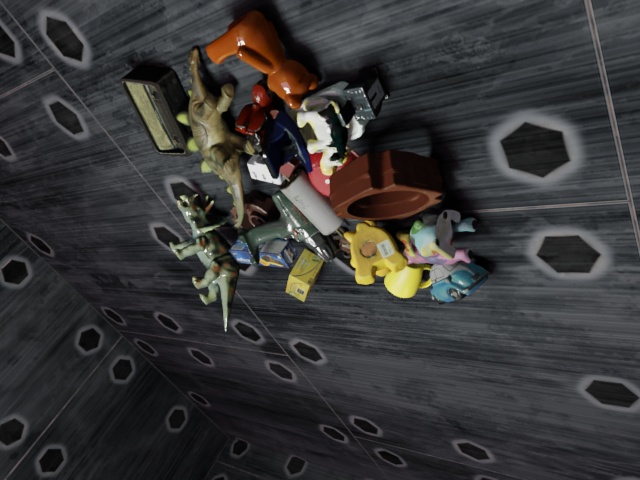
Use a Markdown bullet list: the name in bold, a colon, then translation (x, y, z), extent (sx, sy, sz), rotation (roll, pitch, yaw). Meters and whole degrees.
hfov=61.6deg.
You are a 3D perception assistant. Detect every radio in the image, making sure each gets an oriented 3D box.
- **radio**: translation (-0.394, -0.321, 1.364), extent (0.131, 0.073, 0.229), rotation (12, 141, 28)

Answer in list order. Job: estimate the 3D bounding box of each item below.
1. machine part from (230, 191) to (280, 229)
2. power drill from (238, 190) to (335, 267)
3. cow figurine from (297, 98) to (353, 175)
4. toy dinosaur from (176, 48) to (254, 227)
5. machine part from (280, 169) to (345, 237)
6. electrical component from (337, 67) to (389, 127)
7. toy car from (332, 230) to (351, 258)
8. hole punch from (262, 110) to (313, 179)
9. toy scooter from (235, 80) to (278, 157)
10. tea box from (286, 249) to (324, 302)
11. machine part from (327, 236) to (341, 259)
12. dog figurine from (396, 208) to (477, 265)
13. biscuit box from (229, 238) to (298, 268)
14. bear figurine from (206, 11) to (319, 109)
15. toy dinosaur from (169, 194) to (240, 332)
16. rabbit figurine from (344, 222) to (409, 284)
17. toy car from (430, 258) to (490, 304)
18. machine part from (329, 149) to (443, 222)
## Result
- **machine part**: translation (-0.167, -0.058, 1.527), extent (0.180, 0.056, 0.179), rotation (21, 145, 15)
- **power drill**: translation (-0.097, -0.005, 1.410), extent (0.207, 0.086, 0.232), rotation (-26, 96, 12)
- **cow figurine**: translation (0.025, -0.204, 1.079), extent (0.098, 0.068, 0.167), rotation (1, 136, 28)
- **toy dinosaur**: translation (-0.244, -0.225, 1.309), extent (0.199, 0.105, 0.470), rotation (17, 129, 48)
- **machine part**: translation (-0.018, -0.094, 1.339), extent (0.243, 0.079, 0.079), rotation (46, 143, -22)
- **electrical component**: translation (0.080, -0.266, 1.021), extent (0.048, 0.119, 0.074), rotation (0, 132, 38)
- **toy car**: translation (0.110, 0.018, 1.391), extent (0.202, 0.053, 0.089), rotation (8, 142, 43)
- **hole punch**: translation (-0.066, -0.201, 1.128), extent (0.092, 0.116, 0.142), rotation (-6, 157, 11)
- **toy scooter**: translation (-0.134, -0.251, 1.193), extent (0.075, 0.135, 0.183), rotation (16, 144, 20)
- **tea box**: translation (-0.045, 0.105, 1.569), extent (0.068, 0.098, 0.169), rotation (29, 156, 4)
- **machine part**: translation (-0.003, -0.004, 1.482), extent (0.084, 0.039, 0.138), rotation (-25, 114, 42)
- **dog figurine**: translation (0.232, 0.004, 1.219), extent (0.191, 0.108, 0.219), rotation (15, 163, -35)
- **biscuit box**: translation (-0.165, 0.034, 1.542), extent (0.203, 0.059, 0.062), rotation (4, 139, 36)
- **bear figurine**: translation (-0.105, -0.350, 1.070), extent (0.132, 0.120, 0.195), rotation (-6, 136, 47)
- **toy dinosaur**: translation (-0.315, 0.055, 1.608), extent (0.404, 0.192, 0.131), rotation (59, 166, -4)
- **rabbit figurine**: translation (0.121, 0.032, 1.249), extent (0.162, 0.122, 0.173), rotation (57, -174, 23)
- **toy car**: translation (0.321, 0.086, 1.295), extent (0.103, 0.109, 0.161), rotation (58, 156, 2)
- **machine part**: translation (0.136, -0.109, 1.118), extent (0.201, 0.087, 0.201), rotation (5, 160, -33)
